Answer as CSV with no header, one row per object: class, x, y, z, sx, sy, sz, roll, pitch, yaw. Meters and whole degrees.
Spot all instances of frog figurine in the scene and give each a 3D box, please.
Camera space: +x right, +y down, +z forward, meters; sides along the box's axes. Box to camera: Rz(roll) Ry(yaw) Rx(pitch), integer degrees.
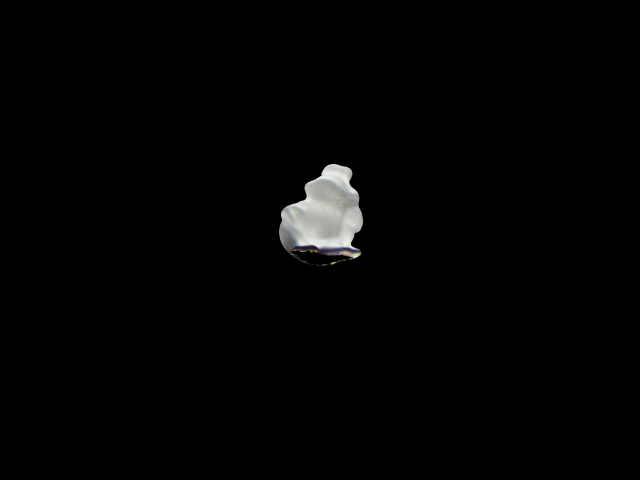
frog figurine,0.003,-0.043,0.850,0.137,0.162,0.121,0,-20,0
